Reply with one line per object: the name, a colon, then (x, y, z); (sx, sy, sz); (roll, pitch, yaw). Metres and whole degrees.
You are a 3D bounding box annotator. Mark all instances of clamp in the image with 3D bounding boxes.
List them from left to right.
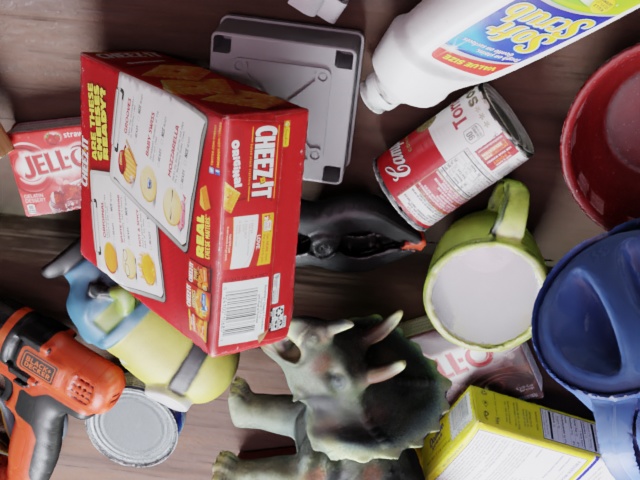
clamp: (-0.006, 0.001, 0.849); (0.171, 0.039, 0.120); (9, 143, -11)

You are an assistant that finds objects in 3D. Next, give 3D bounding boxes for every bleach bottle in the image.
bleach bottle: (0.132, -0.156, 0.728); (0.102, 0.068, 0.251); (21, 141, -40)

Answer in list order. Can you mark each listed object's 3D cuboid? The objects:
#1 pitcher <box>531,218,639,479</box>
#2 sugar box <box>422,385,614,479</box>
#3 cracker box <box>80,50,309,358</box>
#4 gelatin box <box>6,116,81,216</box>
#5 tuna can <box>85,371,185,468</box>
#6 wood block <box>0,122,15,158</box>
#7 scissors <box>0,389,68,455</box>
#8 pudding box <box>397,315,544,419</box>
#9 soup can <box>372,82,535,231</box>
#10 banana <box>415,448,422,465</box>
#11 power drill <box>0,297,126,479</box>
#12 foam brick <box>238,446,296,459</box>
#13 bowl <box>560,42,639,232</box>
pitcher: (0.262, 0.112, 0.779); (0.149, 0.145, 0.242); (-43, 130, 4)
sugar box: (0.183, 0.183, 0.891); (0.176, 0.048, 0.093); (17, 133, -16)
cracker box: (-0.097, -0.036, 0.759); (0.071, 0.214, 0.164); (-9, 113, -34)
gelatin box: (-0.204, -0.061, 0.863); (0.089, 0.030, 0.073); (-5, 115, 10)
tuna can: (-0.166, 0.161, 0.964); (0.086, 0.033, 0.086); (3, 116, 7)
wood block: (-0.334, -0.131, 0.800); (0.091, 0.090, 0.206); (-16, 110, 32)
scissors: (-0.261, 0.222, 1.017); (0.096, 0.016, 0.201); (-15, 112, 17)
pudding box: (0.118, 0.102, 0.890); (0.114, 0.039, 0.090); (-20, 111, 17)
soup can: (0.100, -0.062, 0.797); (0.102, 0.068, 0.068); (-35, 106, 21)
banana: (0.101, 0.223, 0.953); (0.197, 0.037, 0.070); (42, 114, -12)
power drill: (-0.277, 0.146, 0.939); (0.184, 0.057, 0.188); (30, 112, 12)
foam brick: (-0.036, 0.223, 0.964); (0.078, 0.053, 0.051); (-9, 113, 13)
bowl: (0.255, -0.078, 0.774); (0.162, 0.055, 0.162); (3, 116, 7)
